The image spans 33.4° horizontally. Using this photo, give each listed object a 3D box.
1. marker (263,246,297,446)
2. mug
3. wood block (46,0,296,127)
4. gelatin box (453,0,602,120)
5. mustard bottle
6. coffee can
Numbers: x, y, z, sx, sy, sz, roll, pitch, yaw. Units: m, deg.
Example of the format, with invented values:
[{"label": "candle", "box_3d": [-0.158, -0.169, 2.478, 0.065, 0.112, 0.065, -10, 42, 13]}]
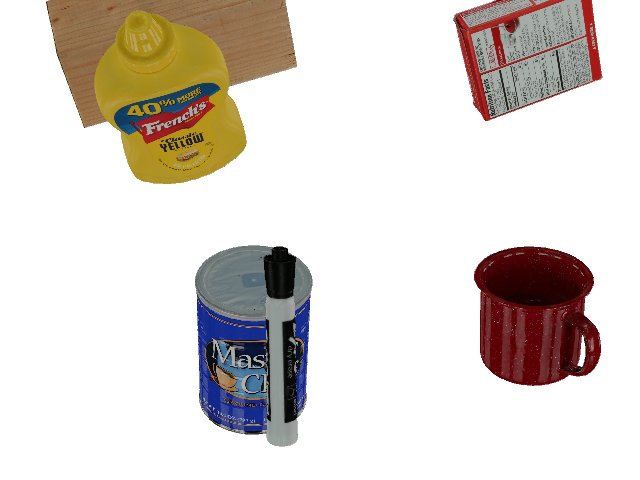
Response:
[{"label": "marker", "box_3d": [-0.023, 0.063, 0.627, 0.020, 0.121, 0.020, 0, 16, 0]}, {"label": "mug", "box_3d": [0.178, 0.067, 0.855, 0.093, 0.081, 0.117, -23, 35, -30]}, {"label": "wood block", "box_3d": [-0.136, -0.190, 0.988, 0.206, 0.091, 0.090, -17, 47, -6]}, {"label": "gelatin box", "box_3d": [0.141, -0.131, 0.724, 0.089, 0.073, 0.030, -20, 37, 2]}, {"label": "mustard bottle", "box_3d": [-0.113, -0.108, 0.782, 0.096, 0.058, 0.191, -15, -22, -2]}, {"label": "coffee can", "box_3d": [-0.061, 0.090, 0.971, 0.103, 0.140, 0.103, 2, 35, -1]}]
